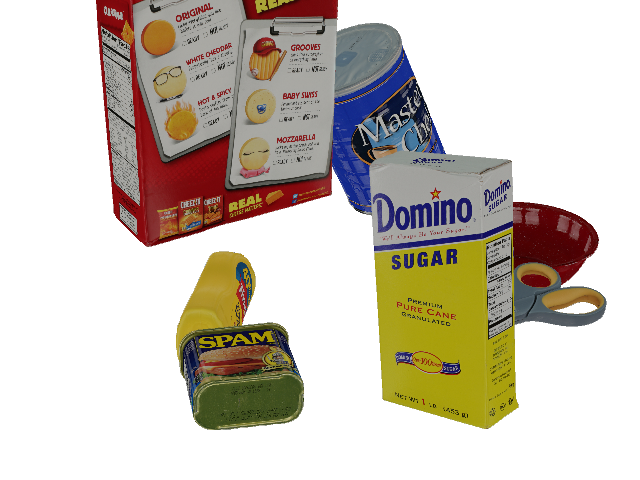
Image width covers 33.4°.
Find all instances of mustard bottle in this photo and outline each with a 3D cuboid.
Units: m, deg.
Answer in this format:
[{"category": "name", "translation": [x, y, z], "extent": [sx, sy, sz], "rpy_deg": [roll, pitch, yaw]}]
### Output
[{"category": "mustard bottle", "translation": [-0.108, 0.067, 1.165], "extent": [0.058, 0.096, 0.191], "rpy_deg": [1, 28, 7]}]

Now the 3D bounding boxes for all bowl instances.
[{"category": "bowl", "translation": [0.222, 0.015, 1.179], "extent": [0.162, 0.055, 0.162], "rpy_deg": [-1, 28, 0]}]

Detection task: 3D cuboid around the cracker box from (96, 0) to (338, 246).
[{"category": "cracker box", "translation": [-0.072, -0.120, 0.767], "extent": [0.163, 0.214, 0.072], "rpy_deg": [-17, 33, -30]}]

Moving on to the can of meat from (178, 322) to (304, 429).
[{"category": "can of meat", "translation": [-0.070, 0.121, 0.945], "extent": [0.102, 0.057, 0.084], "rpy_deg": [-5, 27, -12]}]

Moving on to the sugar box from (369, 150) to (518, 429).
[{"category": "sugar box", "translation": [0.083, 0.031, 0.723], "extent": [0.094, 0.176, 0.048], "rpy_deg": [9, 22, 41]}]

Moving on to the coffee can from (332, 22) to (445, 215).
[{"category": "coffee can", "translation": [0.046, -0.108, 0.957], "extent": [0.103, 0.140, 0.103], "rpy_deg": [-18, 37, 14]}]

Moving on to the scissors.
[{"category": "scissors", "translation": [0.159, 0.054, 0.936], "extent": [0.201, 0.016, 0.096], "rpy_deg": [-4, 33, -25]}]
